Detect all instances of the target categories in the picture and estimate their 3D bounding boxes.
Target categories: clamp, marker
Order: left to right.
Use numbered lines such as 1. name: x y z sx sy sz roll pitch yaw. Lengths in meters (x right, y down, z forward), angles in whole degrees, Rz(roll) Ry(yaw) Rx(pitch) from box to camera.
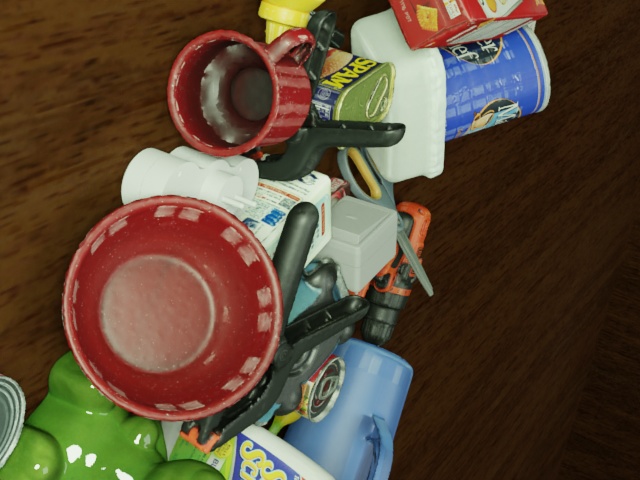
1. clamp: -0.043 0.078 0.875 0.209 0.036 0.164 -48 142 -22
2. clamp: -0.017 -0.109 0.880 0.039 0.172 0.120 -20 89 -52
3. marker: -0.007 -0.193 0.946 0.121 0.020 0.020 13 98 -66

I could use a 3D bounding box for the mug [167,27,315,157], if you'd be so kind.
1. mug: -0.049 -0.120 0.817 0.117 0.093 0.081 -44 170 21

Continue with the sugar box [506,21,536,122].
1. sugar box: 0.201 -0.234 1.262 0.048 0.093 0.176 -36 140 -49

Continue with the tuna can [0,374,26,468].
1. tuna can: -0.236 0.123 0.701 0.086 0.034 0.086 -46 148 -41

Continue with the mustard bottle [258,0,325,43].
1. mustard bottle: -0.012 -0.246 0.842 0.096 0.058 0.192 -13 121 -60

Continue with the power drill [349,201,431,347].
1. power drill: 0.063 0.041 1.244 0.187 0.057 0.184 3 103 -68

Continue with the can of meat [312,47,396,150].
1. can of meat: 0.006 -0.131 0.944 0.101 0.084 0.057 -41 144 -46

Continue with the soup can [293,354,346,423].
1. soup can: -0.035 0.128 1.049 0.068 0.102 0.068 -45 147 -42

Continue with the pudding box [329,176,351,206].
1. pudding box: -0.007 0.001 1.082 0.089 0.039 0.113 -39 142 -49

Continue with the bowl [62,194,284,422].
1. bowl: -0.111 0.051 0.775 0.162 0.162 0.055 -59 -165 -21

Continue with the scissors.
1. scissors: 0.082 -0.037 1.160 0.201 0.016 0.096 50 44 -31

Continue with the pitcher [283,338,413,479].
1. pitcher: 0.024 0.239 1.217 0.145 0.149 0.243 54 56 -69

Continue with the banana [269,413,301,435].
1. banana: -0.029 0.135 1.149 0.069 0.037 0.198 -46 147 -45

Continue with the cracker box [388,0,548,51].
1. cracker box: 0.120 -0.267 0.994 0.213 0.072 0.164 -23 89 -58

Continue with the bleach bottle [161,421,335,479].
1. bleach bottle: -0.033 0.224 0.946 0.102 0.251 0.068 -62 155 -16

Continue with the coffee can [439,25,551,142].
1. coffee can: 0.159 -0.166 1.139 0.140 0.103 0.103 -19 138 -10
